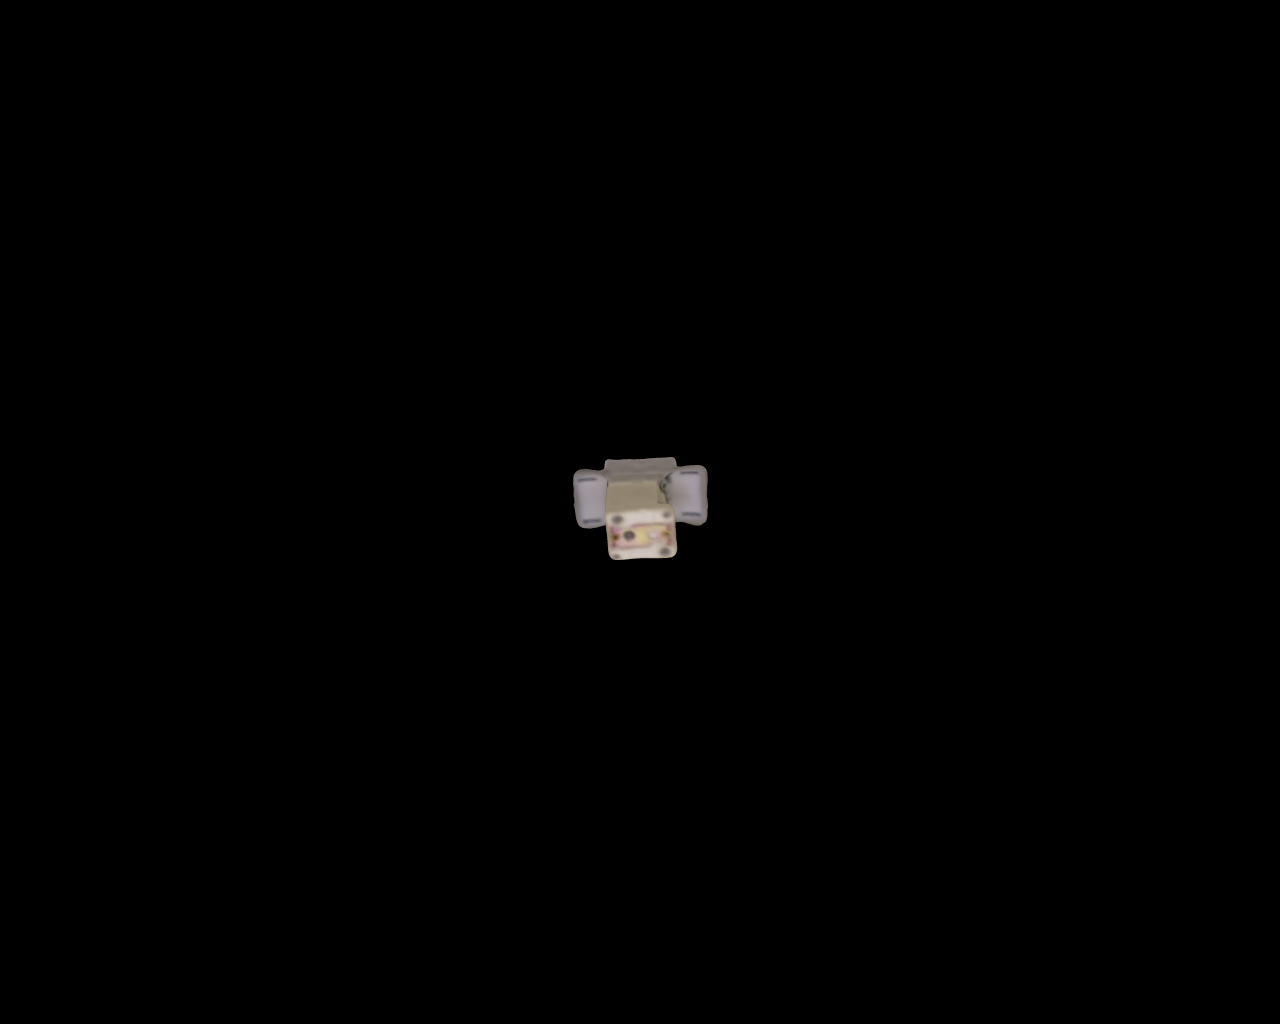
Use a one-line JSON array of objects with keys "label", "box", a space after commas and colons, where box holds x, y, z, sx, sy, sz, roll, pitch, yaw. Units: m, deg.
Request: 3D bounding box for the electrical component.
[{"label": "electrical component", "box": [0.001, -0.003, 0.650, 0.081, 0.042, 0.064, -3, 35, 2]}]
